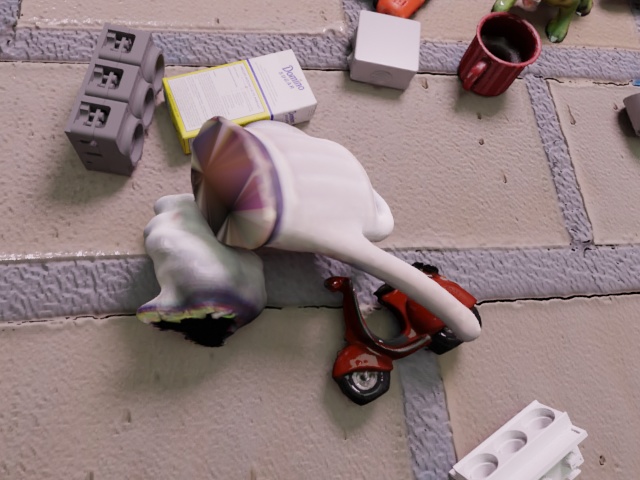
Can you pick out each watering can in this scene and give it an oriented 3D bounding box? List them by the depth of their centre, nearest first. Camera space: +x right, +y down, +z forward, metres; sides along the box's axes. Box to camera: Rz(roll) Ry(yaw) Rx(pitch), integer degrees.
[{"bbox_3d":[0.002,-0.027,0.528,0.225,0.102,0.354,0,42,-43],"label":"watering can"}]

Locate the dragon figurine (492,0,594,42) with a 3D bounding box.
[{"bbox_3d":[0.390,-0.438,0.744,0.123,0.238,0.415,39,70,11],"label":"dragon figurine"}]

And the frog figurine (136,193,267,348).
[{"bbox_3d":[-0.119,0.017,0.543,0.136,0.121,0.163,21,52,-37],"label":"frog figurine"}]
